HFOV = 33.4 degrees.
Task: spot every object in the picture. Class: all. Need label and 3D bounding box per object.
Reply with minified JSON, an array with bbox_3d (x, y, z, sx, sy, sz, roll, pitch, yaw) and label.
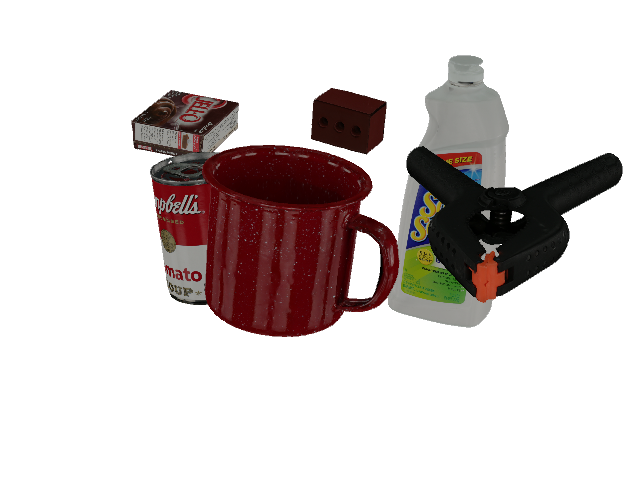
[{"bbox_3d":[-0.011,0.004,0.589,0.117,0.081,0.093,16,26,21],"label":"mug"},{"bbox_3d":[0.120,-0.021,0.760,0.165,0.036,0.209,6,28,20],"label":"clamp"},{"bbox_3d":[0.034,-0.145,1.286,0.078,0.053,0.051,17,32,22],"label":"foam brick"},{"bbox_3d":[-0.156,-0.135,1.245,0.090,0.039,0.113,11,32,14],"label":"pudding box"},{"bbox_3d":[-0.091,-0.010,0.824,0.068,0.102,0.068,-4,23,2],"label":"soup can"},{"bbox_3d":[0.118,-0.046,0.983,0.103,0.251,0.068,13,30,23],"label":"bleach bottle"}]
